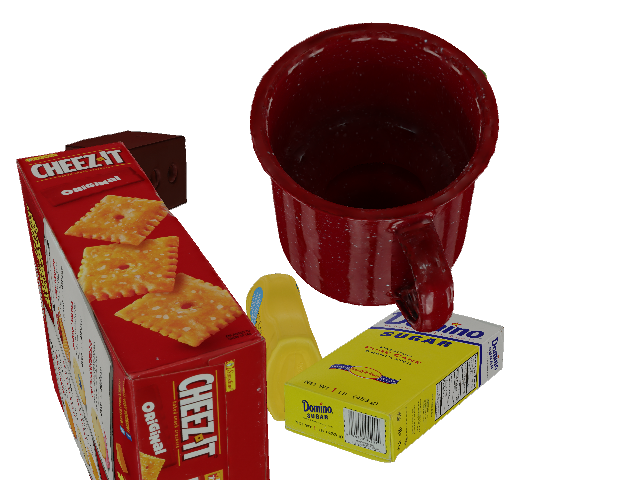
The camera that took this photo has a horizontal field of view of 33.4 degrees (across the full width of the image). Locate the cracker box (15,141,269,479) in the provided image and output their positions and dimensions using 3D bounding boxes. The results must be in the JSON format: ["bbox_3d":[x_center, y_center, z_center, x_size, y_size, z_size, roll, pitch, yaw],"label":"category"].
[{"bbox_3d":[-0.096,0.066,0.568,0.072,0.164,0.214,-13,34,-21],"label":"cracker box"}]

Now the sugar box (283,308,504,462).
[{"bbox_3d":[0.060,0.102,0.812,0.093,0.048,0.175,13,26,32],"label":"sugar box"}]

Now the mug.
[{"bbox_3d":[0.025,-0.016,0.425,0.093,0.117,0.081,-19,-30,-9],"label":"mug"}]

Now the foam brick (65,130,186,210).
[{"bbox_3d":[-0.138,-0.047,0.762,0.051,0.053,0.078,9,18,25],"label":"foam brick"}]

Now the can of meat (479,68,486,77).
[{"bbox_3d":[0.092,-0.112,0.928,0.102,0.084,0.057,17,37,21],"label":"can of meat"}]

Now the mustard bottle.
[{"bbox_3d":[-0.041,0.088,1.068,0.058,0.096,0.192,-3,28,-10],"label":"mustard bottle"}]
